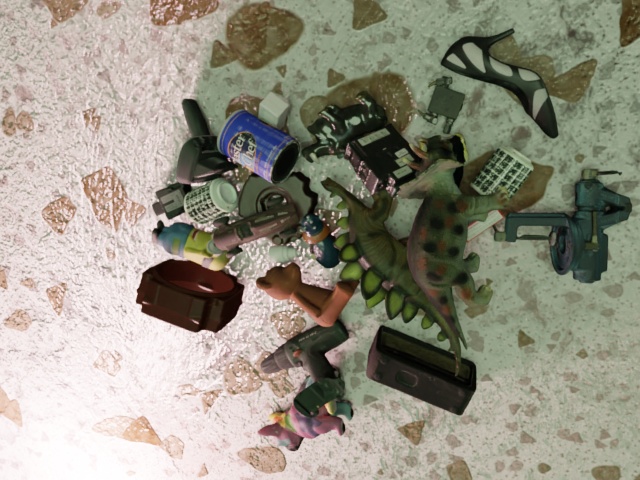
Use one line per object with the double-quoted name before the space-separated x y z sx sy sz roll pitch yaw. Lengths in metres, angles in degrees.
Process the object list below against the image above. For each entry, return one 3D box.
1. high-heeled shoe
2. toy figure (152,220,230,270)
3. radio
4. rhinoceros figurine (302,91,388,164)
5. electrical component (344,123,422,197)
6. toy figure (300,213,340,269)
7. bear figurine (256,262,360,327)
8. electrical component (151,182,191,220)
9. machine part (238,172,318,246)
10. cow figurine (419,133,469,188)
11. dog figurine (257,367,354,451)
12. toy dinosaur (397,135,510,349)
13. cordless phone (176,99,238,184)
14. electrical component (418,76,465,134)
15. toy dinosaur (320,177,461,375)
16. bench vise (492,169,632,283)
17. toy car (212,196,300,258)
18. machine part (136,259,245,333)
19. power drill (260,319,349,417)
"high-heeled shoe" 0.339 -0.278 1.016 0.145 0.086 0.248 -26 92 20
"toy figure" -0.290 0.010 1.228 0.180 0.089 0.082 15 63 3
"radio" 0.216 0.278 1.154 0.230 0.131 0.073 20 109 7
"rhinoceros figurine" 0.044 -0.226 1.103 0.190 0.073 0.112 -27 107 16
"electrical component" 0.129 -0.151 1.058 0.115 0.058 0.134 -26 68 -20
"toy figure" -0.003 -0.002 1.143 0.058 0.064 0.154 12 143 40
"bear figurine" -0.030 0.098 1.177 0.196 0.120 0.132 35 105 8
"electrical component" -0.342 -0.088 1.235 0.119 0.048 0.074 -18 99 15
"machine part" -0.094 -0.077 1.176 0.180 0.056 0.179 3 103 13
"cow figurine" 0.253 -0.126 1.081 0.098 0.068 0.167 -7 103 8
"dog figurine" -0.045 0.399 1.260 0.219 0.108 0.191 -15 101 18
"toy dinosaur" 0.222 0.005 0.983 0.192 0.131 0.404 5 94 -6
"cordless phone" -0.264 -0.215 1.134 0.089 0.146 0.184 -20 94 24
"electrical component" 0.241 -0.268 1.056 0.078 0.045 0.102 26 108 7
"toy dinosaur" 0.155 0.054 1.088 0.198 0.105 0.471 -43 83 -8
"bench vise" 0.459 -0.028 1.029 0.241 0.129 0.223 1 105 6
"toy car" -0.141 -0.026 1.144 0.202 0.053 0.089 -17 94 21
"machine part" -0.283 0.117 1.190 0.201 0.201 0.087 19 105 8
"power drill" -0.030 0.285 1.181 0.232 0.207 0.086 -34 114 8
